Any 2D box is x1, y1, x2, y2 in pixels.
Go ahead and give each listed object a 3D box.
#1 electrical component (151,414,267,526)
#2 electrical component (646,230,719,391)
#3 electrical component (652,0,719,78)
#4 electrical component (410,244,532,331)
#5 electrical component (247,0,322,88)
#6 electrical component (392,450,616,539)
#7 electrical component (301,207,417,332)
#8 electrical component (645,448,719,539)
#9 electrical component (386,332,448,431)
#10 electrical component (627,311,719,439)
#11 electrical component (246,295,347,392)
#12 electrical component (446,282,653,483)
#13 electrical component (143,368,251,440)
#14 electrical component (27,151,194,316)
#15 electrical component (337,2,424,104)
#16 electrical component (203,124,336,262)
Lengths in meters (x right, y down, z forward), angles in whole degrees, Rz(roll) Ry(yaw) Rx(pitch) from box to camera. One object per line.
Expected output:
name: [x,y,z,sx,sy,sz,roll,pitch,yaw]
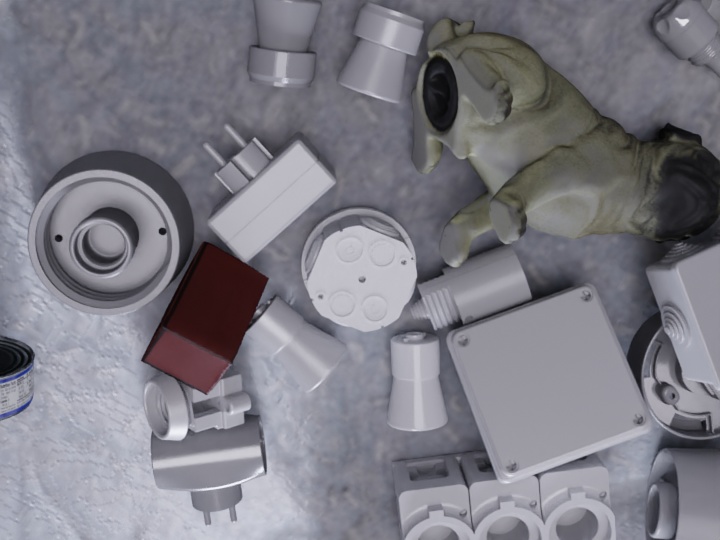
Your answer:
electrical component: [-0.105,0.147,0.773,0.077,0.044,0.079,-7,105,-2]
electrical component: [0.246,0.021,0.705,0.100,0.048,0.099,-22,94,-12]
electrical component: [0.226,-0.153,0.720,0.061,0.035,0.035,42,99,-15]
electrical component: [0.074,0.016,0.750,0.081,0.043,0.043,-21,105,2]
electrical component: [-0.049,-0.149,0.699,0.045,0.045,0.055,5,105,-5]
electrical component: [0.104,0.184,0.787,0.150,0.061,0.089,-7,105,-2]
electrical component: [0.000,0.000,0.738,0.080,0.051,0.080,-1,105,-3]
electrical component: [0.244,0.175,0.778,0.064,0.099,0.099,6,104,1]
electrical component: [0.040,0.077,0.767,0.044,0.044,0.065,-3,100,-3]
electrical component: [0.240,0.069,0.762,0.099,0.064,0.099,0,91,-3]
electrical component: [-0.048,0.049,0.754,0.065,0.044,0.044,41,99,-8]
electrical component: [0.128,0.079,0.741,0.109,0.056,0.108,-20,75,-1]
electrical component: [-0.117,0.090,0.746,0.055,0.066,0.048,-13,108,-35]
electrical component: [-0.168,-0.021,0.716,0.108,0.060,0.108,-1,105,-3]
electrical component: [0.014,-0.142,0.704,0.045,0.045,0.055,17,102,-8]
electrical component: [-0.071,-0.063,0.719,0.083,0.047,0.075,-41,102,8]
